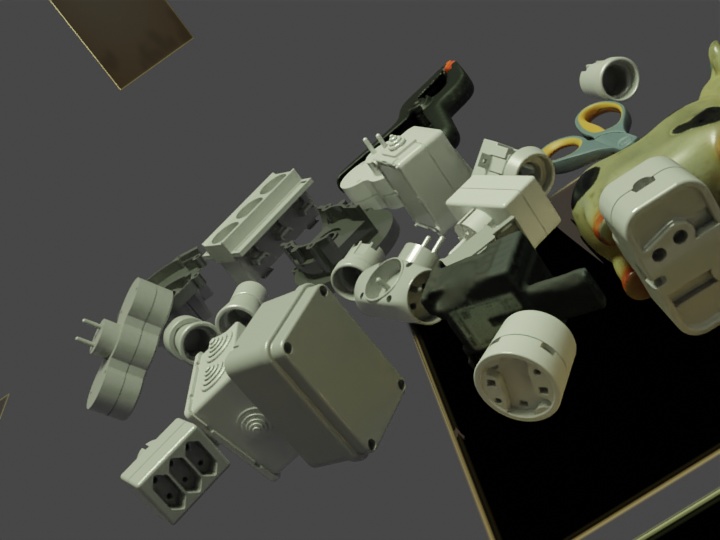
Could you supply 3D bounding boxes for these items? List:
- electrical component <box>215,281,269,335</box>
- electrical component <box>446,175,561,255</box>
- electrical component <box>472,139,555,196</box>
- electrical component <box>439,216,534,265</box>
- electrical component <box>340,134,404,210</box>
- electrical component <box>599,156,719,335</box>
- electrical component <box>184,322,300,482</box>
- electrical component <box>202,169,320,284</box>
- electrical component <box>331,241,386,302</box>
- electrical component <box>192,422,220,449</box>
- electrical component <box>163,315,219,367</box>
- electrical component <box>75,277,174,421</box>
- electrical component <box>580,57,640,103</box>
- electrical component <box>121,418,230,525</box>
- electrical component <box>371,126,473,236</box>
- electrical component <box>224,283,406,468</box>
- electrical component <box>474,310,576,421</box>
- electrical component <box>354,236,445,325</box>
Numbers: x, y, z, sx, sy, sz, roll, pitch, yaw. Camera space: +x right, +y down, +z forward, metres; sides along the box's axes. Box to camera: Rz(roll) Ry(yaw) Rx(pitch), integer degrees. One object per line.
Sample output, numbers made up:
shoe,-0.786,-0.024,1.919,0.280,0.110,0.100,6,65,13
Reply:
electrical component,-0.111,0.039,1.040,0.044,0.044,0.065,-28,19,20
electrical component,0.102,-0.035,0.863,0.076,0.047,0.083,-44,23,-18
electrical component,0.131,-0.083,0.909,0.055,0.066,0.048,29,102,58
electrical component,0.098,0.003,0.803,0.081,0.042,0.064,-38,24,-2
electrical component,0.030,-0.104,1.068,0.138,0.073,0.052,-10,34,48
electrical component,0.187,-0.017,0.640,0.054,0.095,0.059,-33,23,7
electrical component,-0.079,0.096,0.806,0.048,0.100,0.099,-43,20,17
electrical component,-0.103,-0.045,1.161,0.079,0.063,0.121,-3,39,53
electrical component,0.000,0.000,0.956,0.040,0.040,0.046,-22,21,31
electrical component,-0.118,0.120,0.893,0.040,0.040,0.046,-21,33,33
electrical component,-0.164,0.069,1.051,0.045,0.045,0.055,-44,23,-18
electrical component,-0.241,0.071,1.055,0.052,0.074,0.138,-20,50,63
electrical component,0.223,-0.171,0.966,0.040,0.040,0.046,-39,17,-5
electrical component,-0.155,0.157,0.861,0.065,0.047,0.077,-46,24,-22
electrical component,0.061,-0.088,0.964,0.061,0.096,0.062,-40,22,-10
electrical component,-0.029,0.074,0.754,0.057,0.113,0.078,-21,27,40
electrical component,0.105,0.058,0.670,0.055,0.055,0.047,-18,25,38
electrical component,0.042,0.005,0.866,0.077,0.044,0.079,4,58,58
